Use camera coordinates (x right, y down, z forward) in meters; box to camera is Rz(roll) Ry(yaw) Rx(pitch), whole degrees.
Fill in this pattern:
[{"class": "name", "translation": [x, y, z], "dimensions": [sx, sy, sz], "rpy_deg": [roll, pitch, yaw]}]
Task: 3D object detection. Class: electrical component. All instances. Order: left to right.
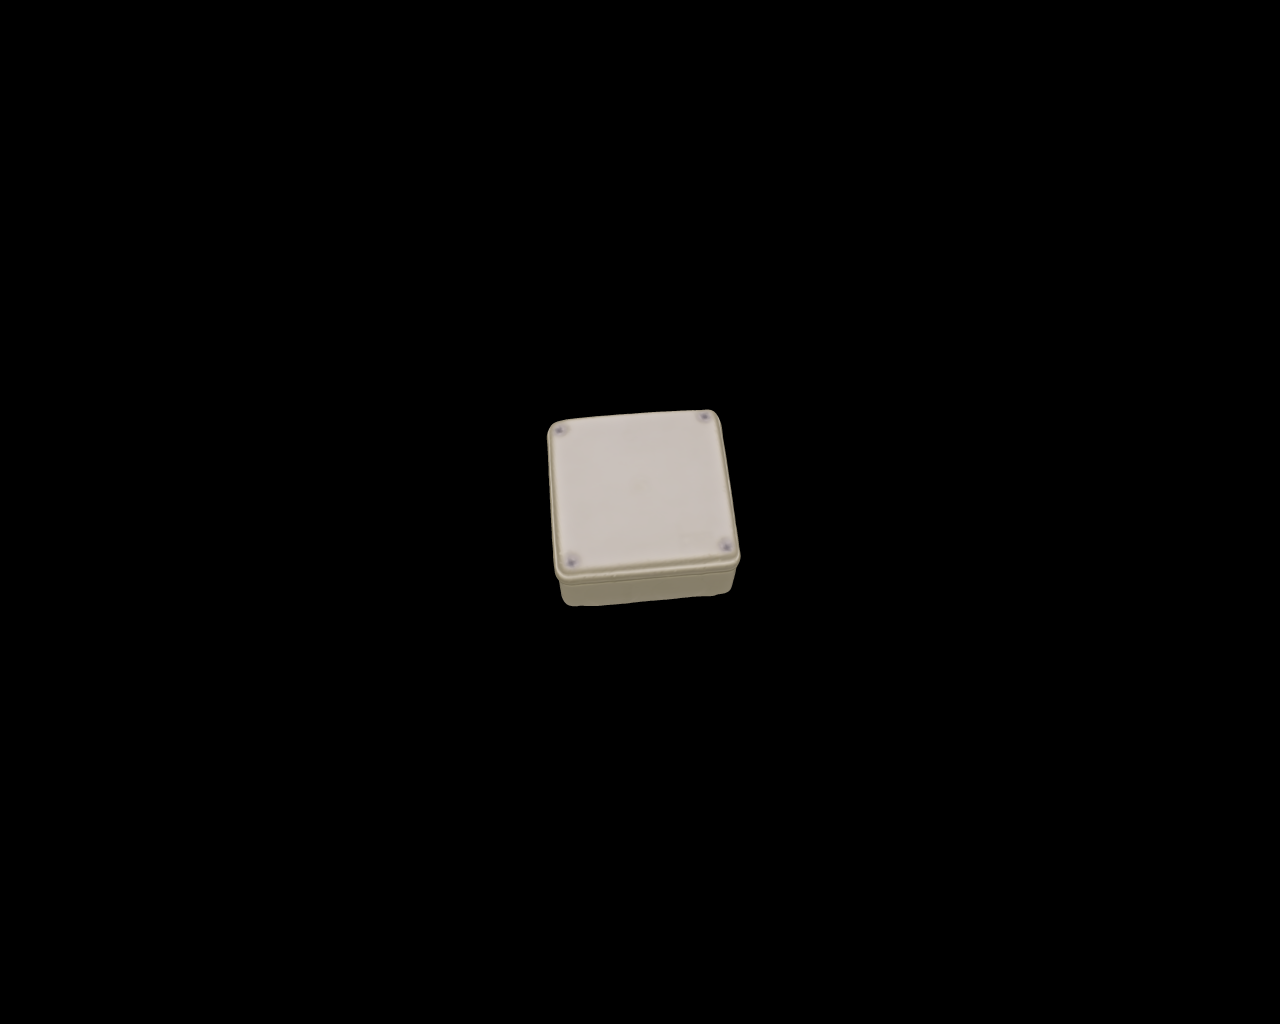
[{"class": "electrical component", "translation": [0.001, -0.003, 0.650], "dimensions": [0.109, 0.109, 0.056], "rpy_deg": [-4, -28, -2]}]
